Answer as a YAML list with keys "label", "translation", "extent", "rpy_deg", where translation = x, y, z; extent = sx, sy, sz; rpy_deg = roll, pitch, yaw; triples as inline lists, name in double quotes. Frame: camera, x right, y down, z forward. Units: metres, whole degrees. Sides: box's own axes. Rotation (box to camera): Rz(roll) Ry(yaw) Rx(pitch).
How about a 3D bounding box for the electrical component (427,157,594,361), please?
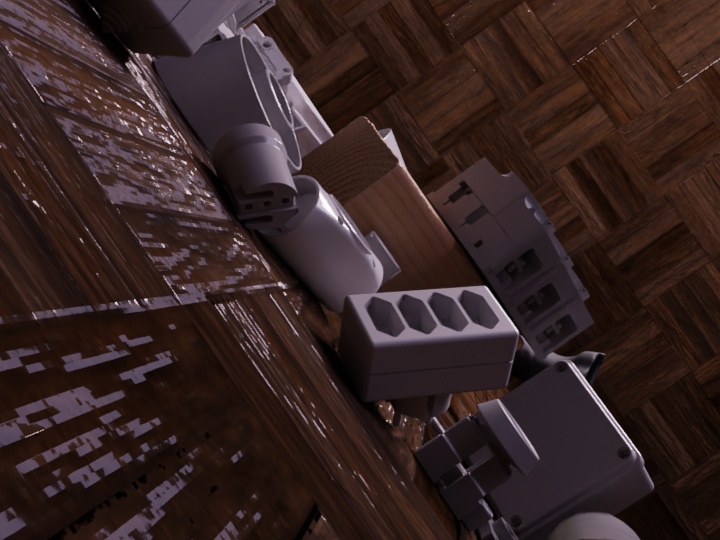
- label: "electrical component"
  translation: [0.124, -0.009, 0.840]
  extent: [0.089, 0.062, 0.150]
  rpy_deg: [58, 5, 40]

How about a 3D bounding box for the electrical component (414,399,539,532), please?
- label: "electrical component"
  translation: [0.068, 0.106, 0.613]
  extent: [0.066, 0.055, 0.048]
  rpy_deg: [56, 5, 8]

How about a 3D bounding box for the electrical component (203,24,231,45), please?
- label: "electrical component"
  translation: [-0.102, -0.140, 0.735]
  extent: [0.063, 0.042, 0.081]
  rpy_deg: [58, 5, -8]

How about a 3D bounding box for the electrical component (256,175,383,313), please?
- label: "electrical component"
  translation: [-0.029, -0.025, 0.633]
  extent: [0.077, 0.044, 0.079]
  rpy_deg: [51, 6, -42]

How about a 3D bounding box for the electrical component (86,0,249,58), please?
- label: "electrical component"
  translation: [-0.099, -0.152, 0.569]
  extent: [0.062, 0.096, 0.061]
  rpy_deg: [16, -27, 46]

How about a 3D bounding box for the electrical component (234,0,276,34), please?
- label: "electrical component"
  translation: [-0.121, -0.240, 0.906]
  extent: [0.061, 0.096, 0.061]
  rpy_deg: [51, 5, -47]

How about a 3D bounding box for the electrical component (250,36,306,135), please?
- label: "electrical component"
  translation: [-0.077, -0.135, 0.803]
  extent: [0.081, 0.042, 0.063]
  rpy_deg: [57, -23, 27]

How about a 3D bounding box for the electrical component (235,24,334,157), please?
- label: "electrical component"
  translation: [-0.076, -0.140, 0.897]
  extent: [0.113, 0.057, 0.078]
  rpy_deg: [58, 5, 31]

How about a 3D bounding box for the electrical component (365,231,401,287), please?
- label: "electrical component"
  translation: [0.000, 0.000, 0.738]
  extent: [0.040, 0.046, 0.040]
  rpy_deg: [55, 4, -6]

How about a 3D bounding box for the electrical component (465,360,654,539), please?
- label: "electrical component"
  translation: [0.141, 0.140, 0.798]
  extent: [0.056, 0.109, 0.108]
  rpy_deg: [54, 4, -45]

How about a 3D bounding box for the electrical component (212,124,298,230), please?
- label: "electrical component"
  translation: [-0.055, -0.049, 0.579]
  extent: [0.040, 0.040, 0.046]
  rpy_deg: [50, 13, -50]

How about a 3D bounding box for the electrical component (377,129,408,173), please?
- label: "electrical component"
  translation: [-0.009, -0.075, 0.884]
  extent: [0.064, 0.099, 0.099]
  rpy_deg: [60, 2, -27]

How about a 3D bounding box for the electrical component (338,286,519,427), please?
- label: "electrical component"
  translation: [0.033, 0.054, 0.581]
  extent: [0.047, 0.083, 0.075]
  rpy_deg: [-119, -149, -53]

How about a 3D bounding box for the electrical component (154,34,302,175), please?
- label: "electrical component"
  translation: [-0.078, -0.095, 0.664]
  extent: [0.099, 0.064, 0.099]
  rpy_deg: [-21, 90, -83]

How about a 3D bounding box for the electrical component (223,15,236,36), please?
- label: "electrical component"
  translation: [-0.119, -0.182, 0.850]
  extent: [0.066, 0.048, 0.055]
  rpy_deg: [50, 14, -48]

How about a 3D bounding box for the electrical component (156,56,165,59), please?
- label: "electrical component"
  translation: [-0.136, -0.205, 0.691]
  extent: [0.063, 0.078, 0.121]
  rpy_deg: [17, 32, -45]
